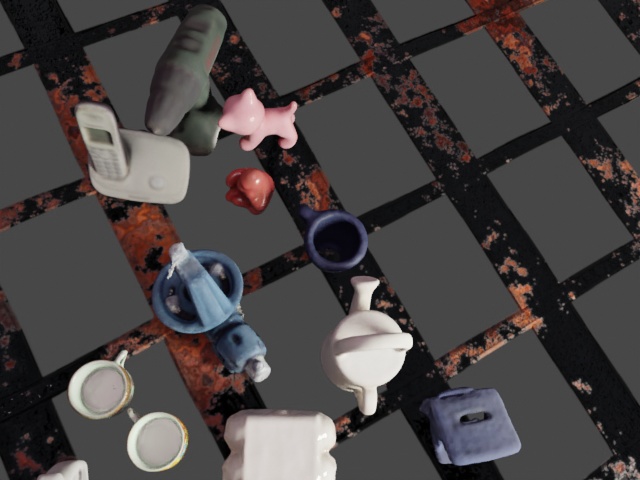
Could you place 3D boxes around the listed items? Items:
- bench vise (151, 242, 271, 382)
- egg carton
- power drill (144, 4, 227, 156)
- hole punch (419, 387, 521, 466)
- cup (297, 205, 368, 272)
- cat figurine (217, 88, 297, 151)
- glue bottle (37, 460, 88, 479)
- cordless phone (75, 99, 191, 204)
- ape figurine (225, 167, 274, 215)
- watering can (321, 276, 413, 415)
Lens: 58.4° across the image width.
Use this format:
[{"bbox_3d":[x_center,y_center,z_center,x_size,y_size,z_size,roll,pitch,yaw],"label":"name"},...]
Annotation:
[{"bbox_3d":[-0.129,0.081,0.737,0.207,0.219,0.121,33,71,4],"label":"bench vise"},{"bbox_3d":[-0.053,0.281,0.763,0.150,0.069,0.107,2,72,-7],"label":"egg carton"},{"bbox_3d":[-0.188,-0.210,0.829,0.075,0.208,0.230,13,71,-3],"label":"power drill"},{"bbox_3d":[0.206,0.256,0.794,0.109,0.091,0.101,-8,73,-10],"label":"hole punch"},{"bbox_3d":[0.008,0.003,0.847,0.117,0.095,0.092,42,72,7],"label":"cup"},{"bbox_3d":[-0.095,-0.191,0.883,0.128,0.117,0.067,-9,73,-10],"label":"cat figurine"},{"bbox_3d":[-0.309,0.302,0.667,0.037,0.173,0.078,-5,73,-9],"label":"glue bottle"},{"bbox_3d":[-0.261,-0.126,0.805,0.147,0.185,0.094,5,72,-6],"label":"cordless phone"},{"bbox_3d":[-0.103,-0.081,0.860,0.076,0.092,0.078,-22,76,-13],"label":"ape figurine"},{"bbox_3d":[0.059,0.137,0.758,0.101,0.194,0.173,-21,76,-13],"label":"watering can"}]
